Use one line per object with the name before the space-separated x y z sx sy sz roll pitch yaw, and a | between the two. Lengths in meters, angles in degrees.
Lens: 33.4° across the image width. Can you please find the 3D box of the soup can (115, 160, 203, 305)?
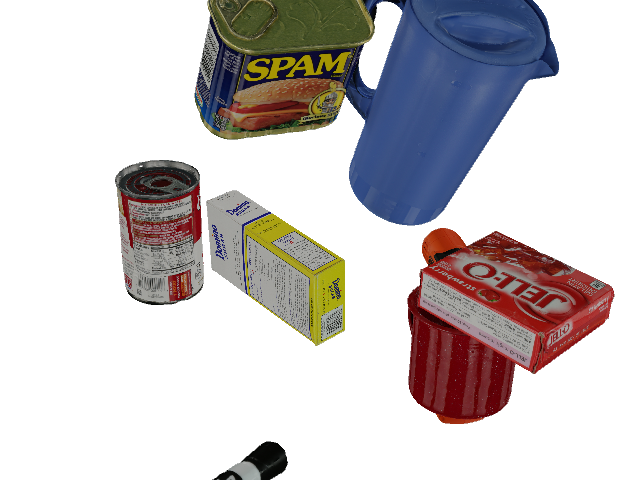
soup can | -0.131 -0.006 0.879 0.068 0.102 0.068 0 28 0

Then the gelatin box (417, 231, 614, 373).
gelatin box | 0.114 0.033 0.626 0.073 0.030 0.089 -24 40 -38

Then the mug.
mug | 0.105 0.081 0.843 0.093 0.081 0.117 -13 29 -30

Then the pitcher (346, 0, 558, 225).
pitcher | 0.100 -0.132 1.014 0.144 0.149 0.243 -11 -34 -27

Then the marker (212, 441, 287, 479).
marker | -0.054 0.130 0.528 0.020 0.020 0.120 0 15 33

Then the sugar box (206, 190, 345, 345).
sugar box | -0.047 0.025 1.096 0.048 0.093 0.176 -25 42 -31

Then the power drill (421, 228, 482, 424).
power drill | 0.150 0.100 1.148 0.057 0.188 0.184 -2 25 -6

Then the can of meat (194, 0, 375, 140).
can of meat | -0.026 -0.114 0.682 0.102 0.057 0.084 -9 -33 -22
